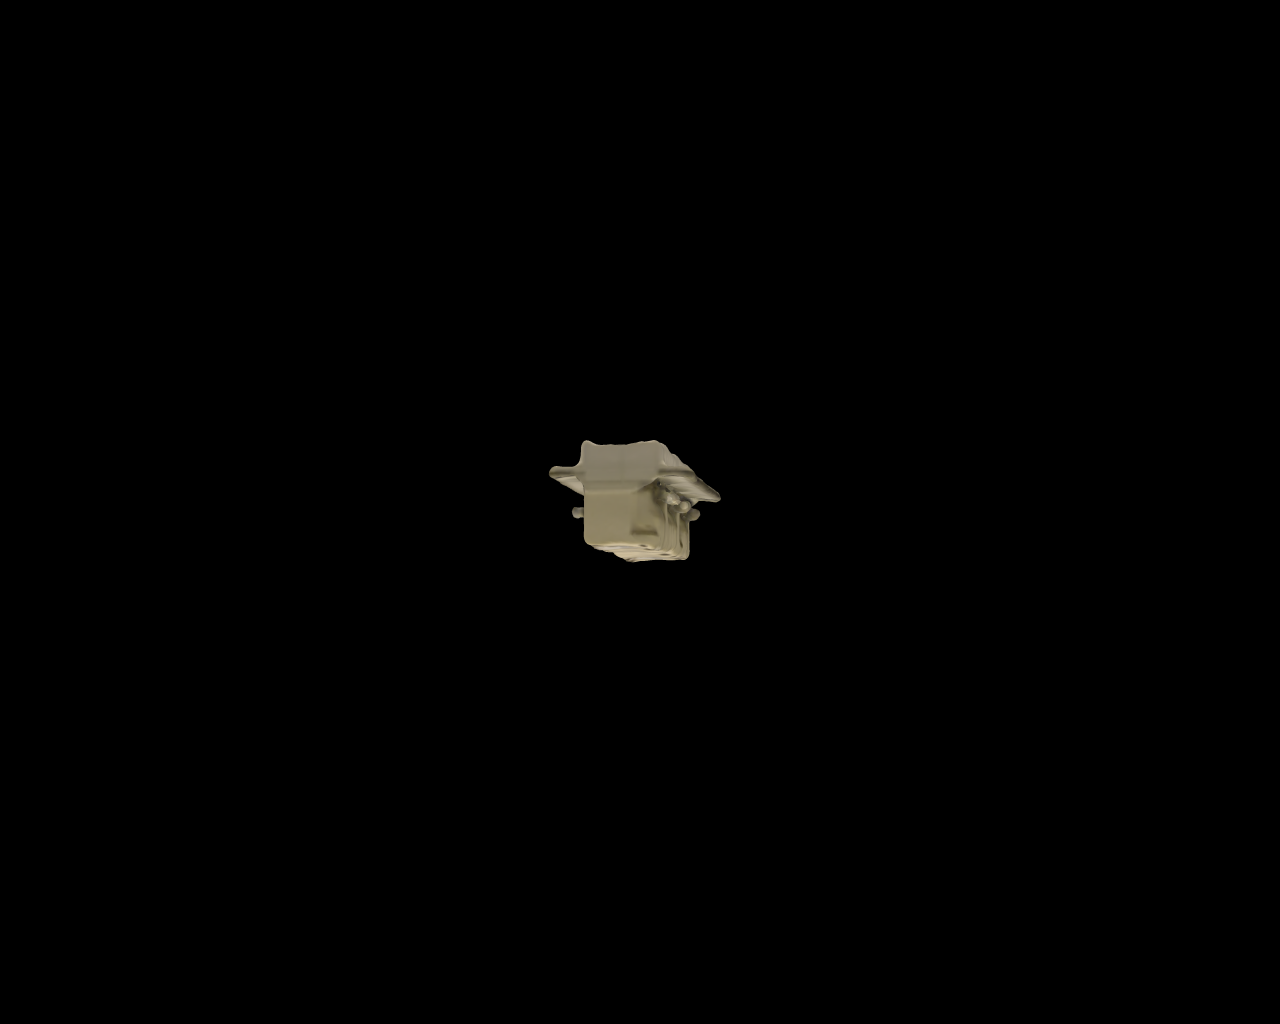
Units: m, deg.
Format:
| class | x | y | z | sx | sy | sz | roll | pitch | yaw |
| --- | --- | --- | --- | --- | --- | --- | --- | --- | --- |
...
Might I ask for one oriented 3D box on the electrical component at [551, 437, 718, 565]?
| class | x | y | z | sx | sy | sz | roll | pitch | yaw |
| --- | --- | --- | --- | --- | --- | --- | --- | --- | --- |
| electrical component | 0.001 | -0.003 | 0.650 | 0.079 | 0.063 | 0.121 | -1 | -7 | 11 |
